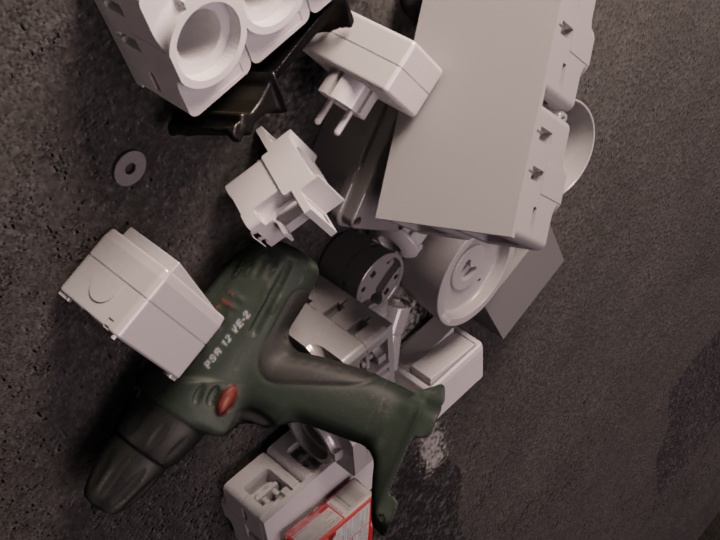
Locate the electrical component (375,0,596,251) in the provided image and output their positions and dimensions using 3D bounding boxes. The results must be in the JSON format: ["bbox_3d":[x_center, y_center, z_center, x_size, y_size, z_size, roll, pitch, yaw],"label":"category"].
[{"bbox_3d":[0.089,-0.114,0.736,0.060,0.105,0.186,17,84,-55],"label":"electrical component"}]

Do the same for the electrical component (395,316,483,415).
[{"bbox_3d":[0.076,0.090,1.049,0.096,0.062,0.061,-39,144,-27],"label":"electrical component"}]

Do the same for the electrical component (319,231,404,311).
[{"bbox_3d":[0.000,0.000,0.878,0.055,0.047,0.055,-34,142,-32],"label":"electrical component"}]

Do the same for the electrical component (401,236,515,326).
[{"bbox_3d":[0.083,-0.011,0.969,0.108,0.060,0.108,-34,142,-32],"label":"electrical component"}]

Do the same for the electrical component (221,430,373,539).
[{"bbox_3d":[-0.046,0.184,0.965,0.150,0.062,0.089,-38,144,-28],"label":"electrical component"}]

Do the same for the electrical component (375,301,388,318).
[{"bbox_3d":[-0.001,0.043,0.921,0.048,0.048,0.062,-40,152,-26],"label":"electrical component"}]

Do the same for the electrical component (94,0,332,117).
[{"bbox_3d":[-0.070,-0.171,0.615,0.150,0.062,0.089,-45,147,-19],"label":"electrical component"}]

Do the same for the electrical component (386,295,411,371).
[{"bbox_3d":[0.022,0.054,0.963,0.044,0.044,0.065,-6,118,-52],"label":"electrical component"}]

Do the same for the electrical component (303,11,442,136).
[{"bbox_3d":[-0.003,-0.127,0.726,0.075,0.083,0.047,-58,149,2],"label":"electrical component"}]

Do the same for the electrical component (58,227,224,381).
[{"bbox_3d":[-0.135,0.023,0.700,0.061,0.062,0.096,-52,148,-8],"label":"electrical component"}]

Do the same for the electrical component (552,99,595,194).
[{"bbox_3d":[0.162,-0.116,0.979,0.099,0.064,0.099,-34,142,-32],"label":"electrical component"}]

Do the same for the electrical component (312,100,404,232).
[{"bbox_3d":[0.013,-0.089,0.806,0.078,0.057,0.113,1,117,-54],"label":"electrical component"}]

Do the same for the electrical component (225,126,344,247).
[{"bbox_3d":[-0.054,-0.054,0.737,0.064,0.081,0.042,-35,149,8],"label":"electrical component"}]

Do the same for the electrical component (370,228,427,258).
[{"bbox_3d":[0.041,-0.044,0.899,0.062,0.048,0.048,-54,149,-18],"label":"electrical component"}]

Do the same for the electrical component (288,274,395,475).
[{"bbox_3d":[-0.024,0.090,0.885,0.062,0.089,0.150,-37,143,-29],"label":"electrical component"}]
